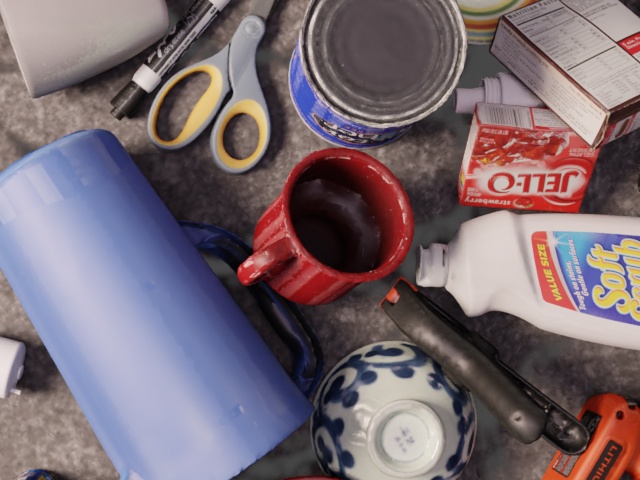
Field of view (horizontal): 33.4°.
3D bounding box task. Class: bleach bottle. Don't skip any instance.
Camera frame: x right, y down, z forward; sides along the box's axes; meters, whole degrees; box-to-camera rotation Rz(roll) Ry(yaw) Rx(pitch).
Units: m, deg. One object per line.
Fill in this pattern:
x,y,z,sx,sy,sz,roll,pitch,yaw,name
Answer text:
0.193,0.033,0.754,0.251,0.068,0.102,3,87,-2,bleach bottle

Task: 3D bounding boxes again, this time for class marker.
-0.107,-0.133,0.757,0.020,0.020,0.121,39,87,-3,marker

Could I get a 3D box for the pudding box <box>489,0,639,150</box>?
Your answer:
0.186,-0.123,0.730,0.089,0.039,0.114,-26,57,-23,pudding box

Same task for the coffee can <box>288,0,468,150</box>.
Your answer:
0.033,-0.117,0.705,0.102,0.140,0.103,0,90,-4,coffee can

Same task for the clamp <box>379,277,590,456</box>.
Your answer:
0.103,0.084,0.714,0.172,0.120,0.039,37,90,22,clamp

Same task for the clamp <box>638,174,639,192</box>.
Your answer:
0.282,-0.133,0.772,0.164,0.036,0.210,-20,89,-3,clamp

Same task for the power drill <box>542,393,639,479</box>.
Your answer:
0.248,0.210,0.758,0.187,0.057,0.184,30,84,-6,power drill

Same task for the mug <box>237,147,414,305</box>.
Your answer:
-0.005,0.001,0.714,0.117,0.082,0.093,-30,84,-29,mug

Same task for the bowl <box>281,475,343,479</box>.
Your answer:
-0.008,0.239,0.741,0.162,0.055,0.162,0,90,-4,bowl

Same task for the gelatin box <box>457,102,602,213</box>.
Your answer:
0.146,-0.056,0.746,0.089,0.030,0.073,5,133,-3,gelatin box

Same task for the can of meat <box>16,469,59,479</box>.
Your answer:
-0.184,0.207,0.716,0.057,0.084,0.102,-38,92,-3,can of meat

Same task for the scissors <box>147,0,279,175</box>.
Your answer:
-0.039,-0.131,0.763,0.096,0.016,0.202,43,87,-3,scissors

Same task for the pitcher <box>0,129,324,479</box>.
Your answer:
-0.113,0.048,0.710,0.145,0.149,0.243,-33,88,12,pitcher
